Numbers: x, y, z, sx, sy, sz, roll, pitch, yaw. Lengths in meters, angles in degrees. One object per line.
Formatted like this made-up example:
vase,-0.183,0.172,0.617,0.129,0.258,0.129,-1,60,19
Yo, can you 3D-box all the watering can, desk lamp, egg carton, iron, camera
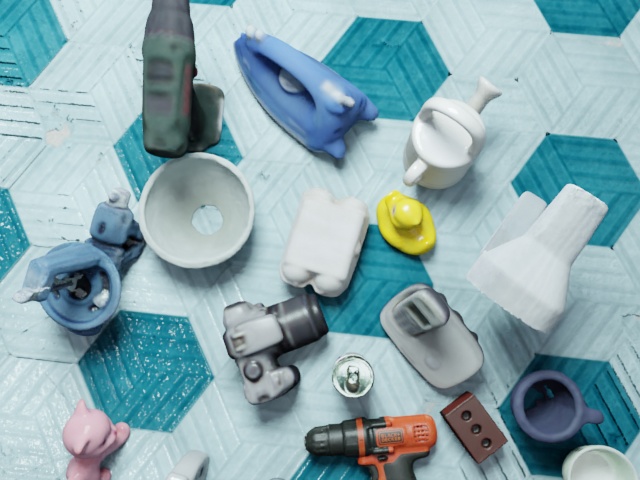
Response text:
watering can,0.175,-0.147,0.781,0.101,0.194,0.173,19,82,5
desk lamp,0.276,0.016,0.743,0.118,0.213,0.203,35,84,7
egg carton,0.008,0.003,0.826,0.107,0.069,0.150,16,82,4
iron,-0.040,-0.239,0.828,0.258,0.141,0.119,39,84,7
camera,-0.055,0.140,0.791,0.137,0.101,0.143,-21,81,-1

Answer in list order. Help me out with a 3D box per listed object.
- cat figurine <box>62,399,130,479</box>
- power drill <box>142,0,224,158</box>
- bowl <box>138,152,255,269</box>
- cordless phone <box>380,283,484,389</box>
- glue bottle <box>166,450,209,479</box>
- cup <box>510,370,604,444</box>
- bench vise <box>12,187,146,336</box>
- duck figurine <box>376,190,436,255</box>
cat figurine,-0.314,0.280,0.769,0.067,0.118,0.128,19,82,5
power drill,-0.192,-0.215,0.795,0.075,0.208,0.230,2,81,3
bowl,-0.172,-0.038,0.835,0.167,0.075,0.167,0,81,2
cordless phone,0.153,0.124,0.745,0.094,0.185,0.147,-42,82,-4
glue bottle,-0.183,0.324,0.731,0.037,0.173,0.078,13,82,4
cup,0.307,0.221,0.771,0.117,0.095,0.092,11,82,4
bench vise,-0.324,0.023,0.757,0.121,0.220,0.207,2,81,3
duck figurine,0.126,-0.028,0.819,0.077,0.086,0.104,-37,82,-4
